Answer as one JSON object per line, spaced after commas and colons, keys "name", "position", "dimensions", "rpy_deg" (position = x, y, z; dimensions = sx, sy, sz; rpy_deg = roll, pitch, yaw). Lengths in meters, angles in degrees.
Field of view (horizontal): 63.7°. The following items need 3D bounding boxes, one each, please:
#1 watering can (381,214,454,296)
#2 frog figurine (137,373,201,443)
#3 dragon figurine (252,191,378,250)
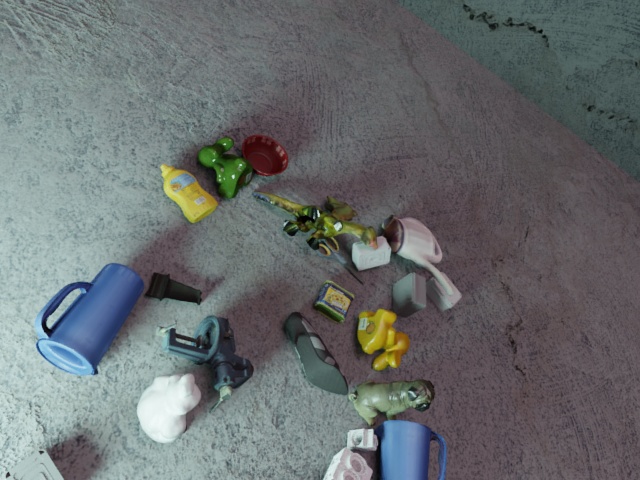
{"name": "watering can", "position": [0.324, 0.032, 1.733], "dimensions": [0.223, 0.102, 0.356], "rpy_deg": [16, 37, -22]}
{"name": "frog figurine", "position": [-0.324, 0.358, 1.113], "dimensions": [0.122, 0.156, 0.140], "rpy_deg": [4, 59, -28]}
{"name": "dragon figurine", "position": [0.005, -0.082, 1.634], "dimensions": [0.413, 0.120, 0.245], "rpy_deg": [33, 28, 18]}
